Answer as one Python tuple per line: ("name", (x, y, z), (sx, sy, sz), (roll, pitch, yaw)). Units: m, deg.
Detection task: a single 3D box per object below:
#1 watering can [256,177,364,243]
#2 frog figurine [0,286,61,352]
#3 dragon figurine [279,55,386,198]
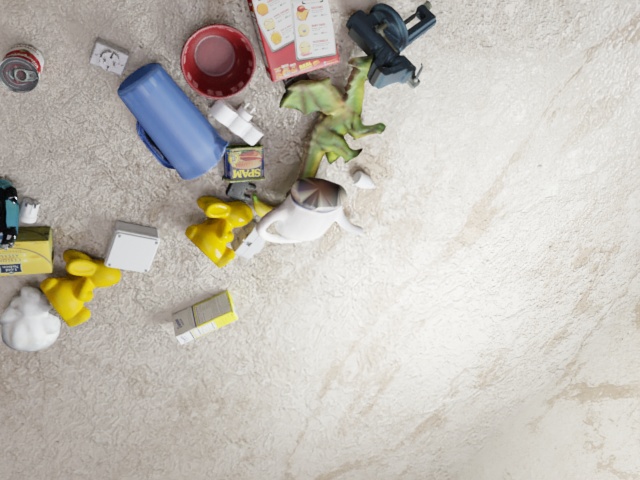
("watering can", (0.004, -0.068, 1.354), (0.349, 0.106, 0.219), (-5, 148, -31))
("frog figurine", (-0.716, 0.198, 1.281), (0.137, 0.125, 0.156), (25, 124, -14))
("dragon figurine", (0.001, -0.290, 1.268), (0.408, 0.124, 0.239), (-40, 119, 10))
